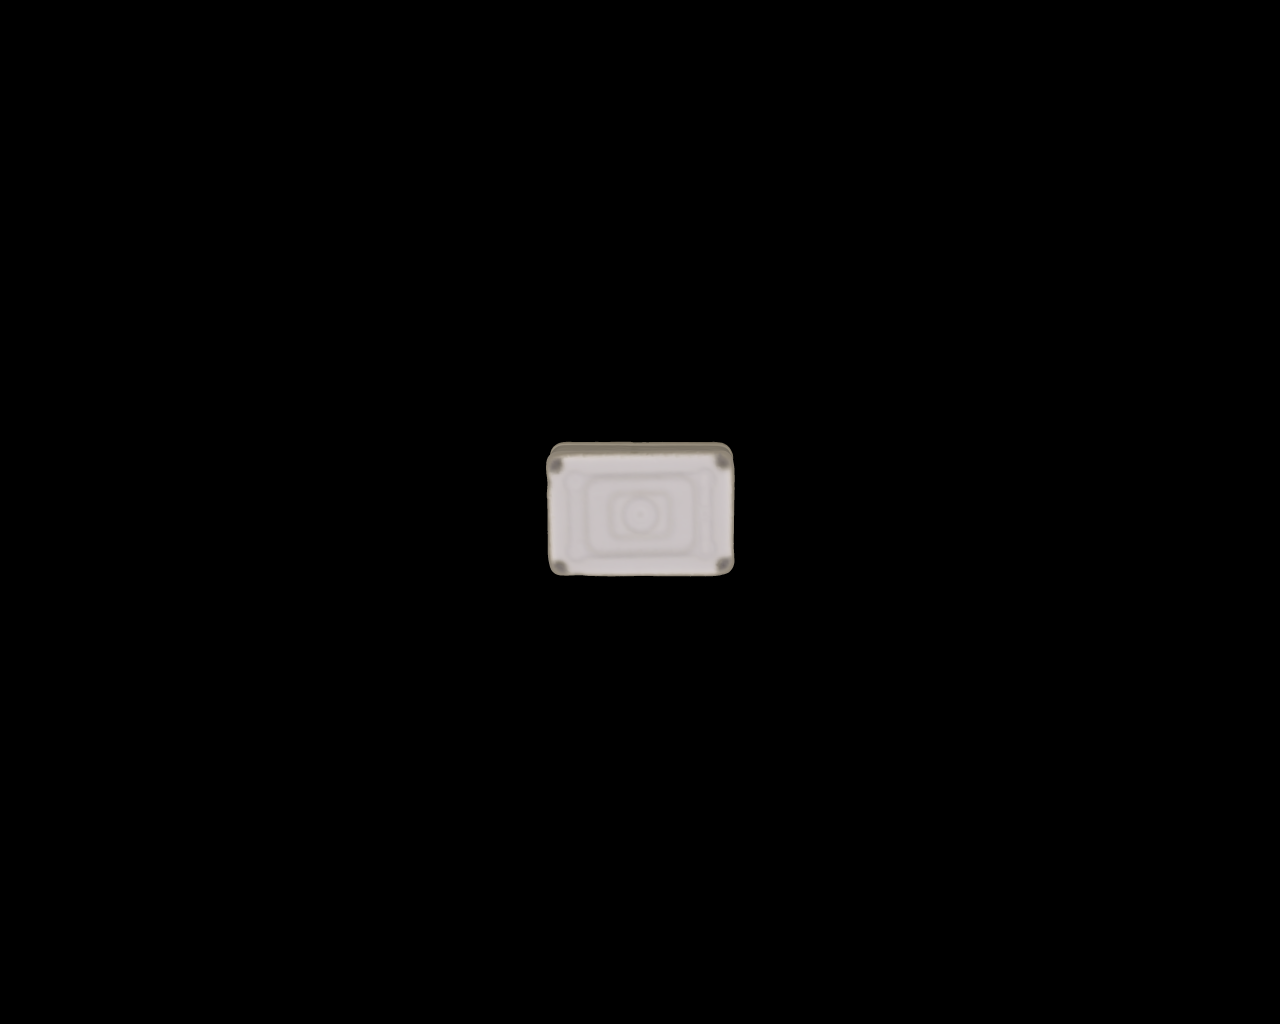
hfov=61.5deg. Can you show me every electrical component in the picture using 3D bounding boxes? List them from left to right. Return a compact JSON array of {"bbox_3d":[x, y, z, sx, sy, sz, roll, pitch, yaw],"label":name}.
[{"bbox_3d":[0.001,-0.003,0.650,0.113,0.078,0.057,0,9,0],"label":"electrical component"}]
